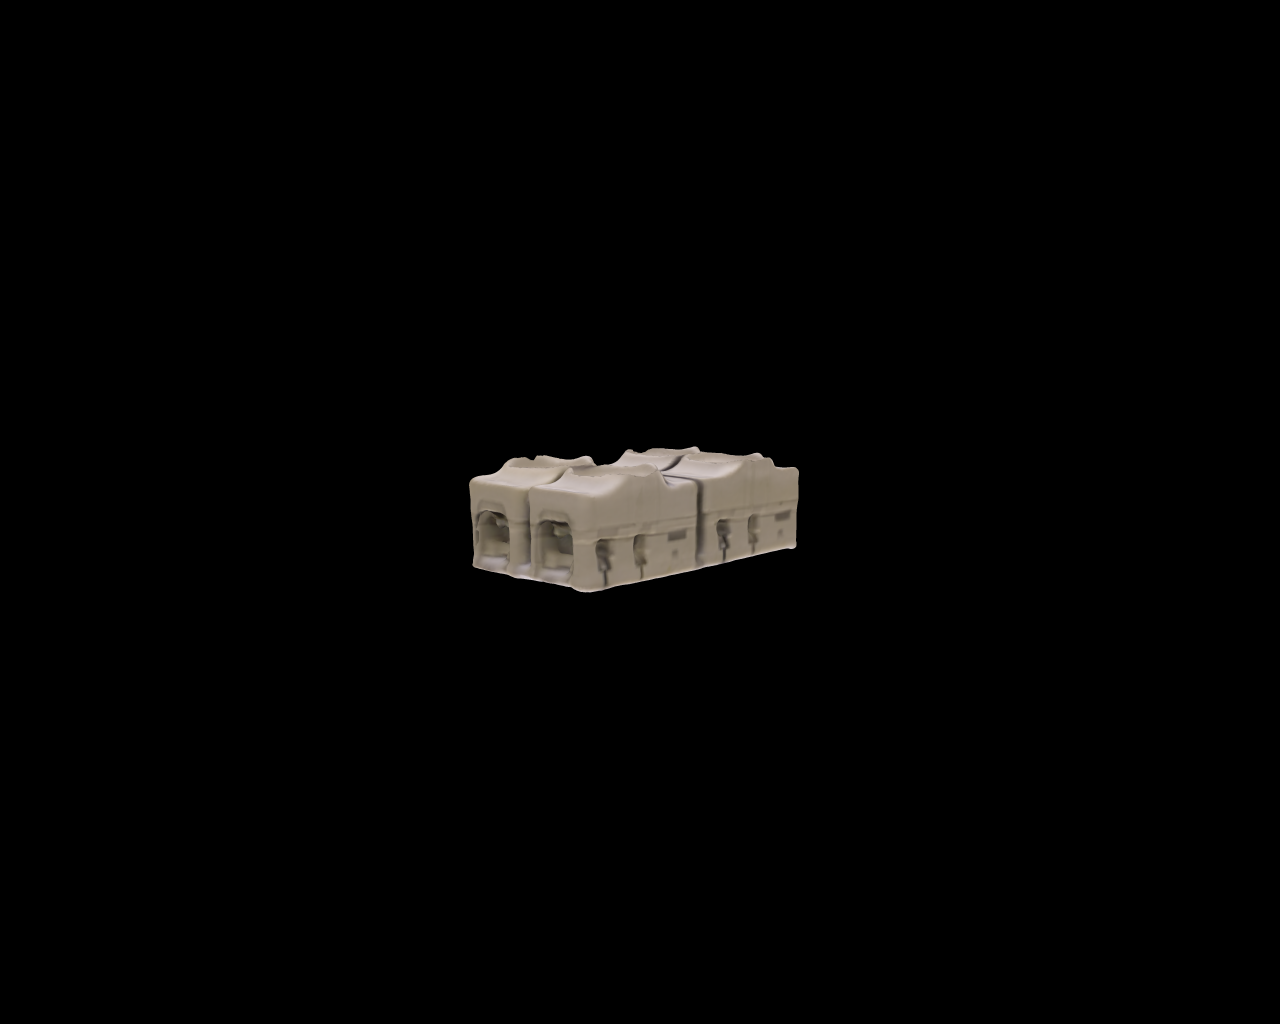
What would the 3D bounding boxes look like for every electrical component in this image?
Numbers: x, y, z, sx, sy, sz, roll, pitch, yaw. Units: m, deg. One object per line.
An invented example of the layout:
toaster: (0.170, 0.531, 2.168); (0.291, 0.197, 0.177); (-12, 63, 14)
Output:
electrical component: (0.001, -0.003, 0.650); (0.186, 0.060, 0.105); (-8, 12, -43)
